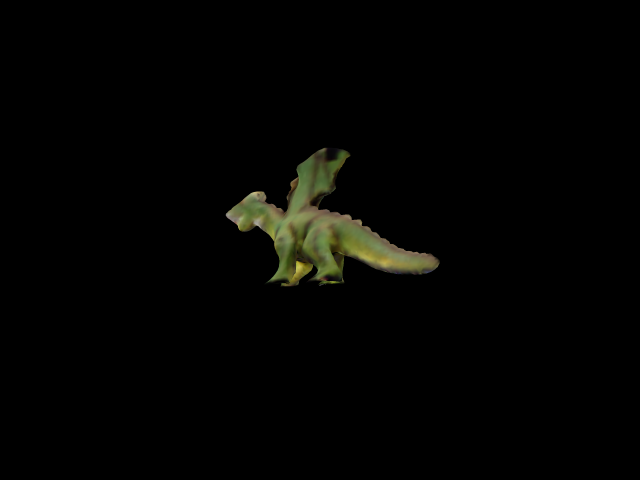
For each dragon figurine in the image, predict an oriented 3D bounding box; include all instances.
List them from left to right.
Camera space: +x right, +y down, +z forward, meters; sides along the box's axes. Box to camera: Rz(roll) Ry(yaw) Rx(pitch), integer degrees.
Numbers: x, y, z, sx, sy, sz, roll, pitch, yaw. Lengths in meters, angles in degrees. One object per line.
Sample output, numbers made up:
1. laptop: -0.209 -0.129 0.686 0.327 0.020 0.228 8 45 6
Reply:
1. dragon figurine: 0.003 -0.043 0.850 0.408 0.246 0.121 -9 -17 33
